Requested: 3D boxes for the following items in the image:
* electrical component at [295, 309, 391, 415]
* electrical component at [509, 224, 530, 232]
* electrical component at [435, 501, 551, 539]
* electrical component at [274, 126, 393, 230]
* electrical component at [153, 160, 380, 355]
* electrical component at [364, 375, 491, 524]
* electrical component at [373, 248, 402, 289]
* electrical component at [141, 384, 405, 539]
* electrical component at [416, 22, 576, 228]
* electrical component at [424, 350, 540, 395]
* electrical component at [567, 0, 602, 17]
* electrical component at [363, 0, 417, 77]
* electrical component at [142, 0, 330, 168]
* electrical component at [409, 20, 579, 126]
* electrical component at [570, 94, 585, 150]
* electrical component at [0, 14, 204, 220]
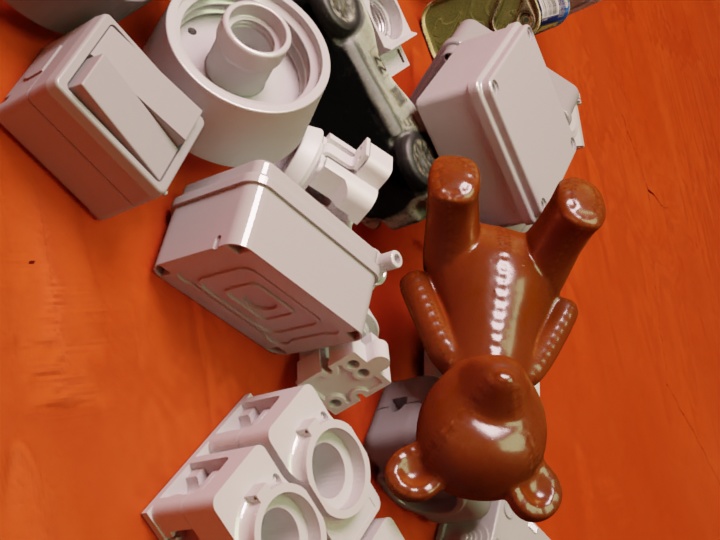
[{"bbox_3d":[-0.011,0.050,0.667,0.048,0.066,0.055,42,27,-33],"label":"electrical component"},{"bbox_3d":[0.118,-0.042,0.874,0.047,0.055,0.055,40,48,-42],"label":"electrical component"},{"bbox_3d":[0.094,0.212,0.748,0.099,0.048,0.099,48,44,-30],"label":"electrical component"},{"bbox_3d":[-0.025,-0.055,0.682,0.057,0.078,0.058,32,30,-18],"label":"electrical component"},{"bbox_3d":[-0.051,-0.005,0.620,0.113,0.078,0.057,39,51,-37],"label":"electrical component"},{"bbox_3d":[0.049,0.125,0.719,0.095,0.054,0.059,51,42,-28],"label":"electrical component"},{"bbox_3d":[0.000,0.000,0.697,0.035,0.061,0.035,24,58,-46],"label":"electrical component"},{"bbox_3d":[-0.024,0.170,0.603,0.186,0.060,0.105,61,38,-17],"label":"electrical component"},{"bbox_3d":[0.098,-0.099,0.748,0.108,0.056,0.108,63,35,-23],"label":"electrical component"},{"bbox_3d":[0.089,0.081,0.792,0.100,0.048,0.099,28,56,-44],"label":"electrical component"},{"bbox_3d":[0.155,-0.278,0.967,0.056,0.109,0.108,12,67,-47],"label":"electrical component"},{"bbox_3d":[-0.003,-0.170,0.757,0.042,0.064,0.081,-42,111,-51],"label":"electrical component"},{"bbox_3d":[-0.069,-0.120,0.621,0.108,0.060,0.108,14,56,-21],"label":"electrical component"},{"bbox_3d":[0.103,-0.129,0.835,0.113,0.078,0.057,33,41,-1],"label":"electrical component"},{"bbox_3d":[0.153,-0.124,0.930,0.080,0.080,0.051,-8,88,-53],"label":"electrical component"},{"bbox_3d":[-0.127,-0.075,0.563,0.096,0.061,0.061,49,43,-30],"label":"electrical component"}]
